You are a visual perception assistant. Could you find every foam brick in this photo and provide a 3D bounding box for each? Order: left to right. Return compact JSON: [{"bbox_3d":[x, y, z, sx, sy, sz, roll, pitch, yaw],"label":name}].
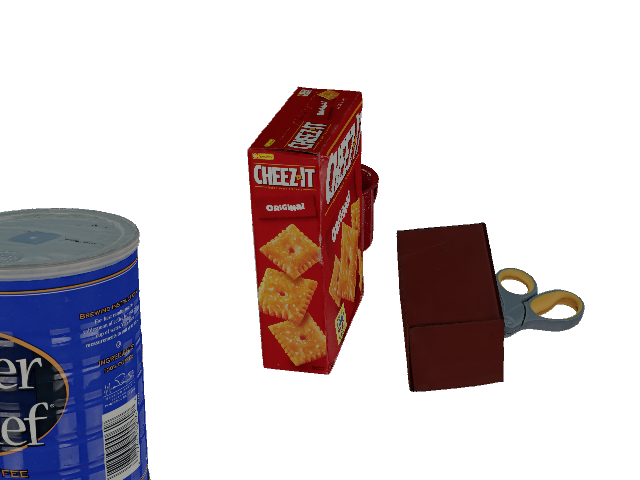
[{"bbox_3d":[0.070,0.035,0.585,0.051,0.053,0.078,-4,42,3],"label":"foam brick"}]

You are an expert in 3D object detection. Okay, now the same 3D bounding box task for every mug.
[{"bbox_3d":[0.026,-0.039,1.201,0.093,0.081,0.117,19,36,31],"label":"mug"}]

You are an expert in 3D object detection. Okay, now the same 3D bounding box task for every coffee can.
[{"bbox_3d":[-0.141,0.064,0.542,0.103,0.140,0.103,0,17,0],"label":"coffee can"}]

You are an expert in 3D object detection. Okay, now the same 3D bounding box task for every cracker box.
[{"bbox_3d":[-0.006,-0.012,0.970,0.072,0.214,0.164,5,28,13],"label":"cracker box"}]

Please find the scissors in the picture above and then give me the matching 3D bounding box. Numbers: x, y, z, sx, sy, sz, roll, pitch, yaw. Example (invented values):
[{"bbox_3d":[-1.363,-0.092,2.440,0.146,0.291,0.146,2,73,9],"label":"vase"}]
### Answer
[{"bbox_3d":[0.155,0.064,0.952,0.201,0.016,0.096,-9,37,-38],"label":"scissors"}]
